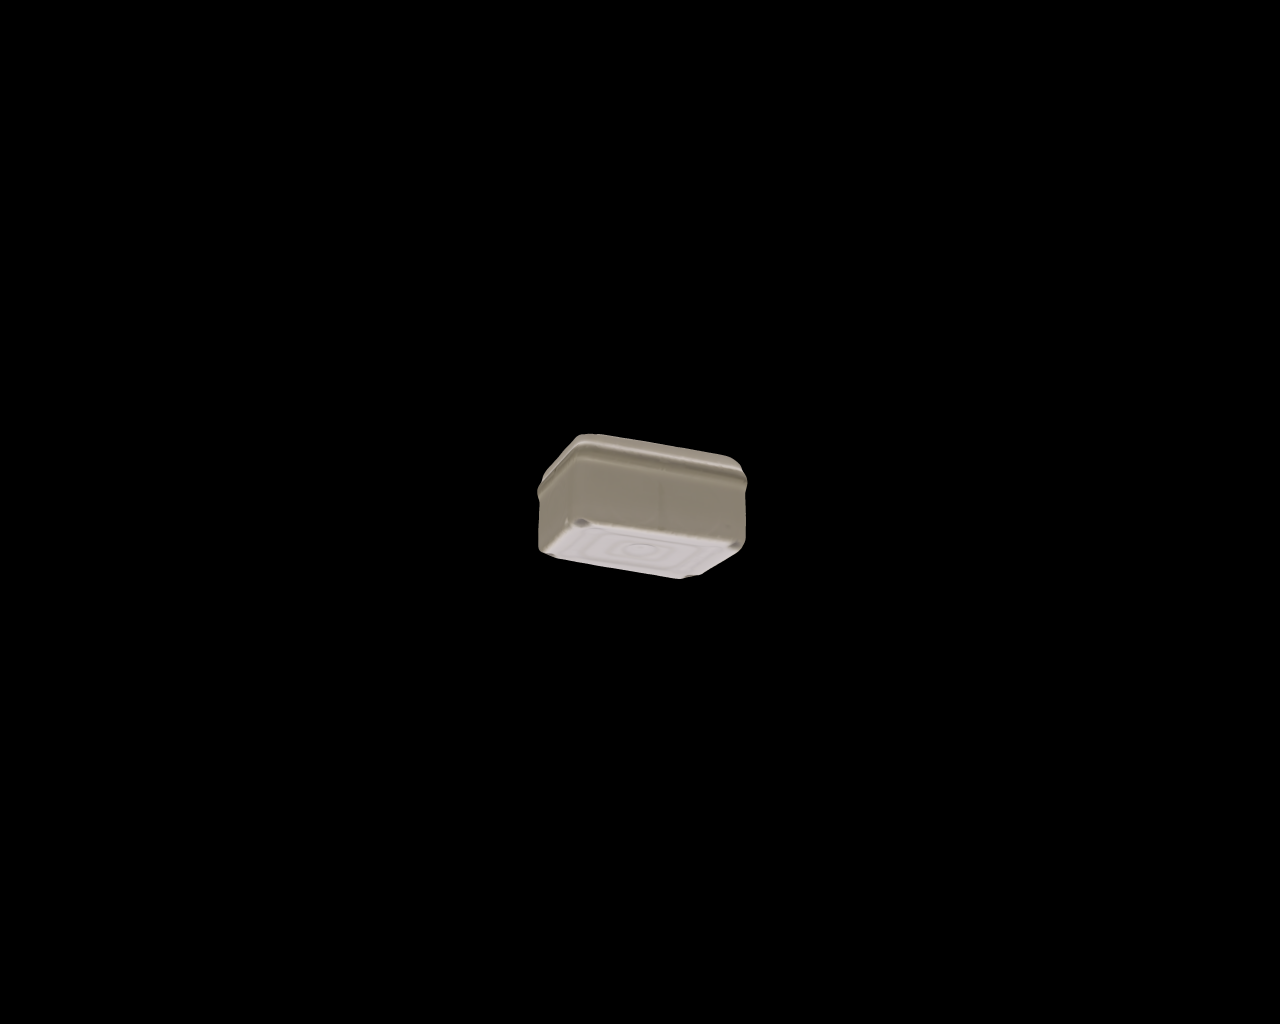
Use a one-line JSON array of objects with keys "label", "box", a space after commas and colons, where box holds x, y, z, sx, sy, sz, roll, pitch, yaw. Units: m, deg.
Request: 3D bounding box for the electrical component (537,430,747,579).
[{"label": "electrical component", "box": [0.001, -0.003, 0.650, 0.113, 0.057, 0.078, 9, -23, -22]}]
